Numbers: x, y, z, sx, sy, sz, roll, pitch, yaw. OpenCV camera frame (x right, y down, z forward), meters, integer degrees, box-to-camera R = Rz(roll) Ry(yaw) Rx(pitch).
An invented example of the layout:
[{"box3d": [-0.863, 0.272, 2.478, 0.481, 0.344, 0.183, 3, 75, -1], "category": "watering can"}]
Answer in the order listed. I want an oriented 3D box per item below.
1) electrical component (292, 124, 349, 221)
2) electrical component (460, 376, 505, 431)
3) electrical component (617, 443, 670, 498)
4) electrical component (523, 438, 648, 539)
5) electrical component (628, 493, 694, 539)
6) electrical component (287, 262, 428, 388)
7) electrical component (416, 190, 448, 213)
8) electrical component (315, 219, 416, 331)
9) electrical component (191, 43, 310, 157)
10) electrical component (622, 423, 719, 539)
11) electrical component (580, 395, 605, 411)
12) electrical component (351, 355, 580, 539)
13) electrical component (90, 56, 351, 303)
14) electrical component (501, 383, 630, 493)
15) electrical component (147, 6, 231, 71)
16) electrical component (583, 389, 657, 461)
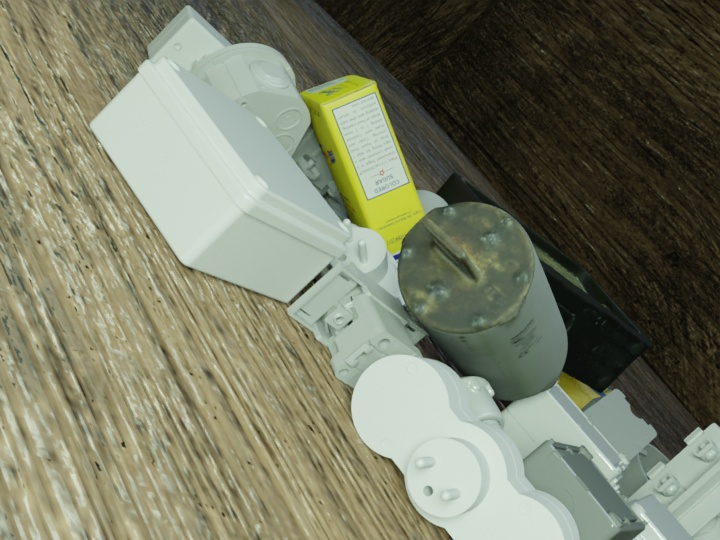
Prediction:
[{"box3d": [-0.029, -0.076, 0.833, 0.121, 0.063, 0.078, 33, 18, -51], "category": "electrical component"}, {"box3d": [0.066, 0.096, 0.627, 0.048, 0.048, 0.062, 32, 23, -53], "category": "electrical component"}, {"box3d": [0.264, 0.210, 0.991, 0.099, 0.064, 0.099, 38, 27, -23], "category": "electrical component"}, {"box3d": [0.118, 0.142, 0.619, 0.061, 0.061, 0.096, 52, 12, 25], "category": "electrical component"}, {"box3d": [0.192, 0.197, 0.715, 0.078, 0.057, 0.113, 51, 12, 20], "category": "electrical component"}, {"box3d": [0.003, 0.037, 0.609, 0.081, 0.042, 0.063, 38, 16, -37], "category": "electrical component"}, {"box3d": [0.039, -0.011, 0.863, 0.043, 0.077, 0.079, 19, -41, 20], "category": "electrical component"}, {"box3d": [0.000, 0.000, 0.673, 0.077, 0.044, 0.079, 54, -16, 34], "category": "electrical component"}, {"box3d": [-0.076, -0.107, 0.723, 0.080, 0.080, 0.051, 33, 23, -51], "category": "electrical component"}, {"box3d": [0.257, 0.184, 0.841, 0.079, 0.121, 0.063, 37, 12, -42], "category": "electrical component"}, {"box3d": [0.206, 0.148, 0.945, 0.050, 0.056, 0.089, 50, 11, 16], "category": "electrical component"}, {"box3d": [0.046, 0.099, 0.521, 0.138, 0.052, 0.074, 51, 12, 20], "category": "electrical component"}, {"box3d": [-0.073, -0.046, 0.576, 0.108, 0.056, 0.109, 52, 12, 26], "category": "electrical component"}, {"box3d": [0.138, 0.129, 0.741, 0.096, 0.061, 0.062, 50, 12, 17], "category": "electrical component"}, {"box3d": [-0.111, -0.143, 0.801, 0.083, 0.047, 0.075, 41, 13, -30], "category": "electrical component"}, {"box3d": [0.186, 0.139, 0.851, 0.050, 0.055, 0.089, 50, 31, 15], "category": "electrical component"}]
